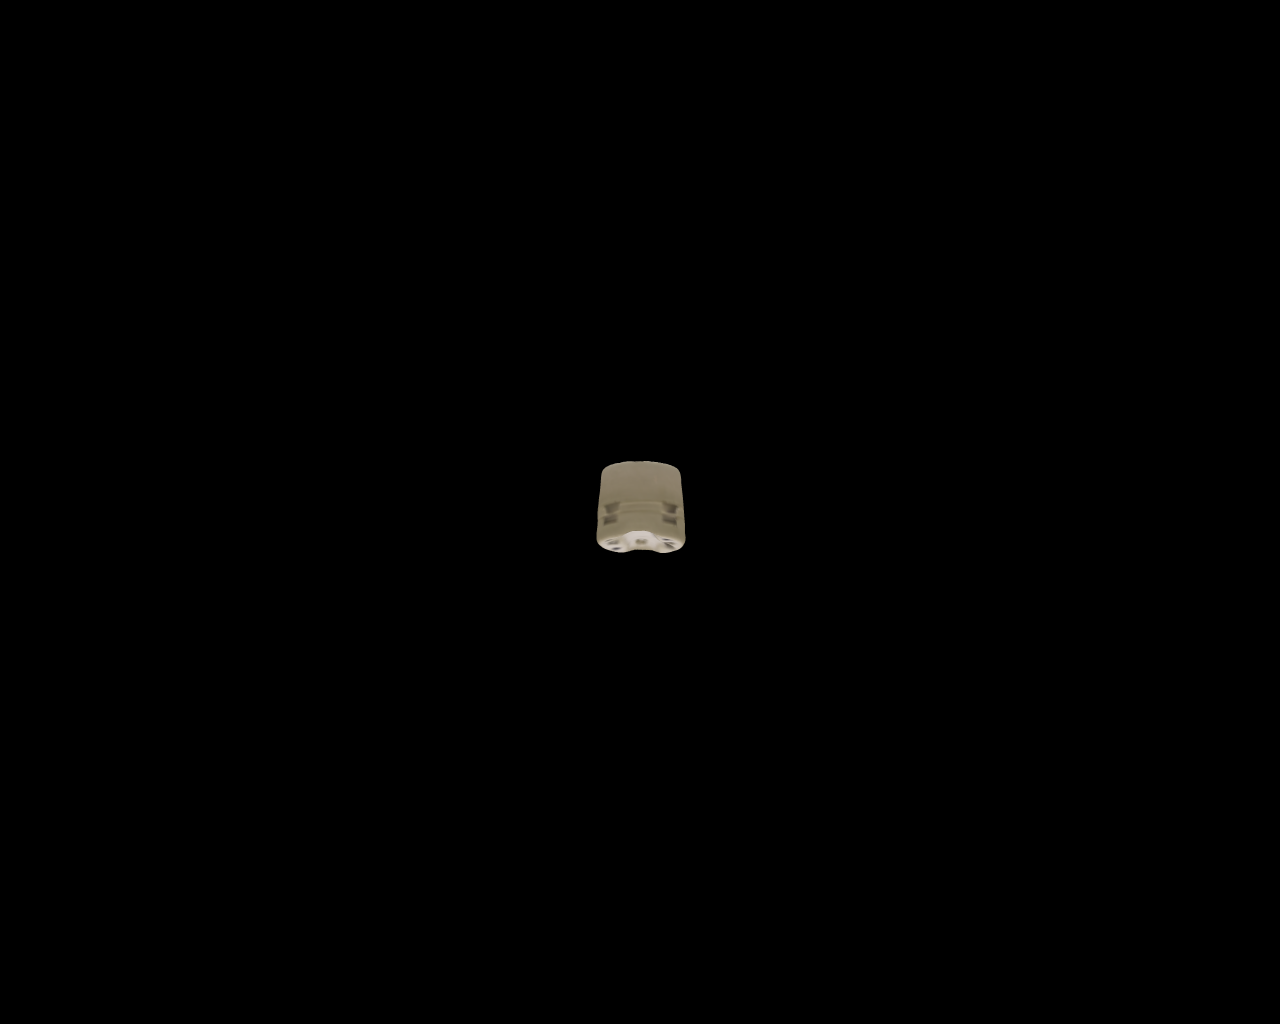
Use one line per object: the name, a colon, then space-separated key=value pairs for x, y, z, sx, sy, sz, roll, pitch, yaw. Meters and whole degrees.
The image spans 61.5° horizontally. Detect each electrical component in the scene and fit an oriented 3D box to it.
electrical component: x=0.001 y=-0.003 z=0.650 sx=0.055 sy=0.047 sz=0.055 roll=0 pitch=-14 yaw=0
